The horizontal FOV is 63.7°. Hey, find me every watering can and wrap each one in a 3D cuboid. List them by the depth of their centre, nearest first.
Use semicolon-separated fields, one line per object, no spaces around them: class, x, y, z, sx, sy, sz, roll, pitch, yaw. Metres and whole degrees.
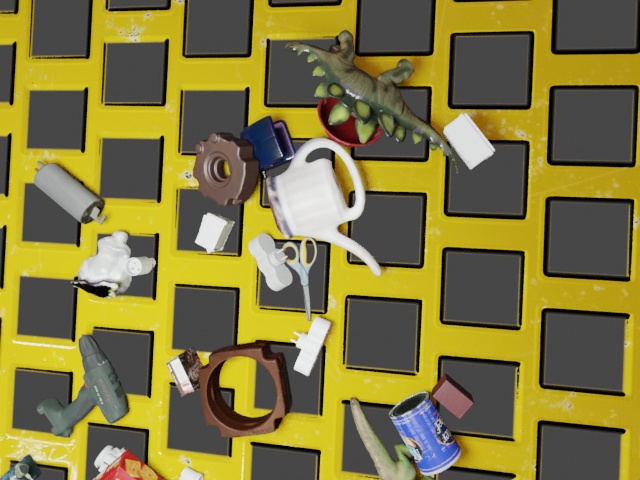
watering can;0.004;-0.060;1.188;0.224;0.104;0.349;-18;86;10

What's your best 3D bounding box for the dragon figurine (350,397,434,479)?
dragon figurine;0.159;0.551;1.084;0.121;0.244;0.412;-38;85;14

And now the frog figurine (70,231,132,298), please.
frog figurine;-0.531;0.060;1.298;0.137;0.120;0.163;-7;53;18
